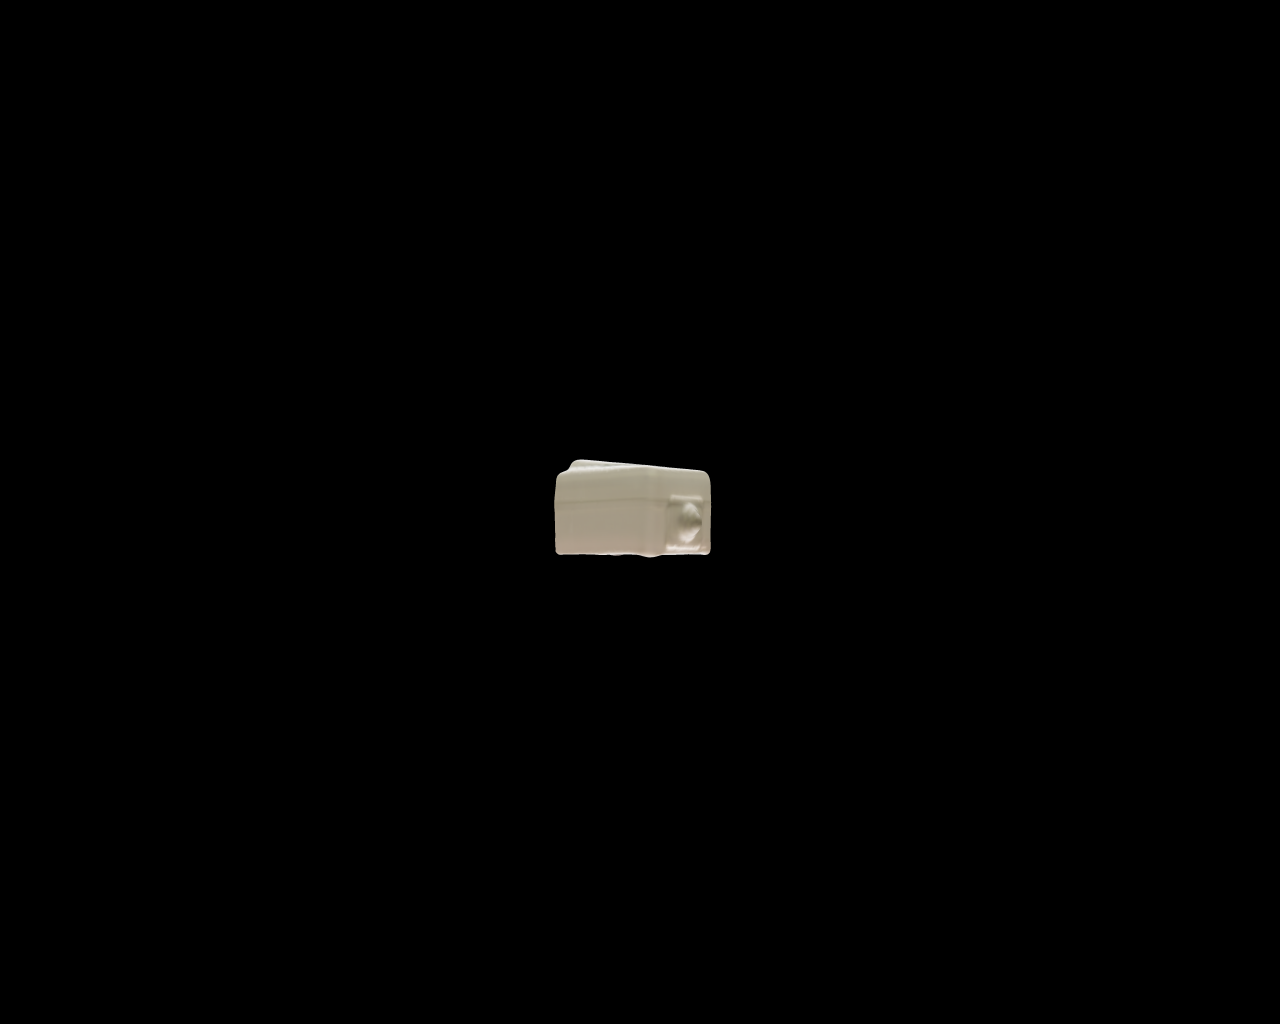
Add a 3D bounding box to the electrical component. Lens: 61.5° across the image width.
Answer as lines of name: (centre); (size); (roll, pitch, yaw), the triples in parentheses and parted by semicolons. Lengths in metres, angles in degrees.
electrical component: (0.001, -0.003, 0.650); (0.096, 0.061, 0.062); (-2, -3, 40)
